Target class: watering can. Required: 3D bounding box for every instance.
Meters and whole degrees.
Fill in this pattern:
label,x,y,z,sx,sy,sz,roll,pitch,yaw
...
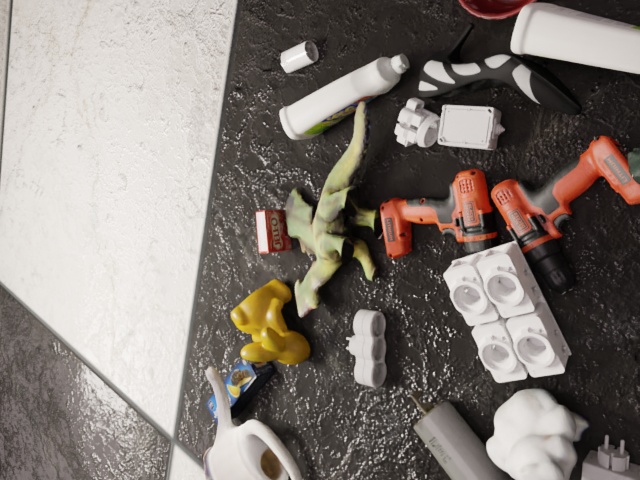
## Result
label,x,y,z,sx,sy,sz,roll,pitch,yaw
watering can,-0.177,0.452,1.126,0.221,0.349,0.105,-43,-7,31

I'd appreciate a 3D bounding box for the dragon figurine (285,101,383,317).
label,x,y,z,sx,sy,sz,roll,pitch,yaw
dragon figurine,0.003,-0.050,0.986,0.122,0.409,0.243,0,6,-43

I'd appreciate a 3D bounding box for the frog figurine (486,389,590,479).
label,x,y,z,sx,sy,sz,roll,pitch,yaw
frog figurine,0.292,0.282,0.717,0.135,0.124,0.160,-37,-21,35
